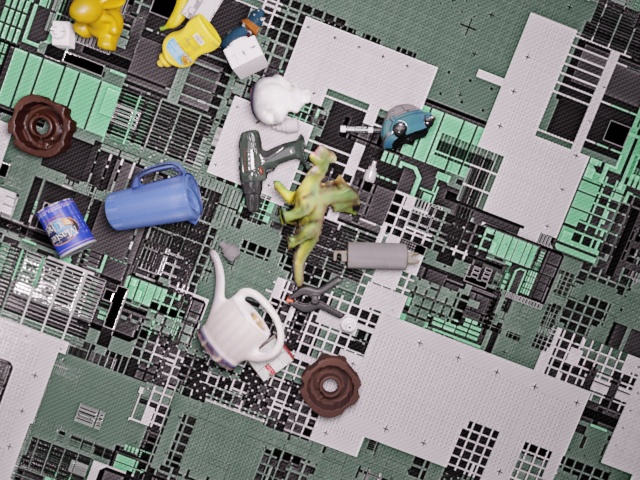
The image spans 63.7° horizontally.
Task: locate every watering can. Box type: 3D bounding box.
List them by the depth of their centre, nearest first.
[{"bbox_3d":[-0.257,0.216,1.460,0.224,0.103,0.350,-43,80,3],"label":"watering can"}]

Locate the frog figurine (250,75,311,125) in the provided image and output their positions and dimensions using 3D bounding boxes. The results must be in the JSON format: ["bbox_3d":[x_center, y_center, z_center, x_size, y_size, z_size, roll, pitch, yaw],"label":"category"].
[{"bbox_3d":[-0.107,-0.383,1.414,0.159,0.121,0.139,2,75,11],"label":"frog figurine"}]

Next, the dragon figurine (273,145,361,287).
[{"bbox_3d":[0.004,-0.072,1.428,0.243,0.124,0.402,-17,121,-12],"label":"dragon figurine"}]
